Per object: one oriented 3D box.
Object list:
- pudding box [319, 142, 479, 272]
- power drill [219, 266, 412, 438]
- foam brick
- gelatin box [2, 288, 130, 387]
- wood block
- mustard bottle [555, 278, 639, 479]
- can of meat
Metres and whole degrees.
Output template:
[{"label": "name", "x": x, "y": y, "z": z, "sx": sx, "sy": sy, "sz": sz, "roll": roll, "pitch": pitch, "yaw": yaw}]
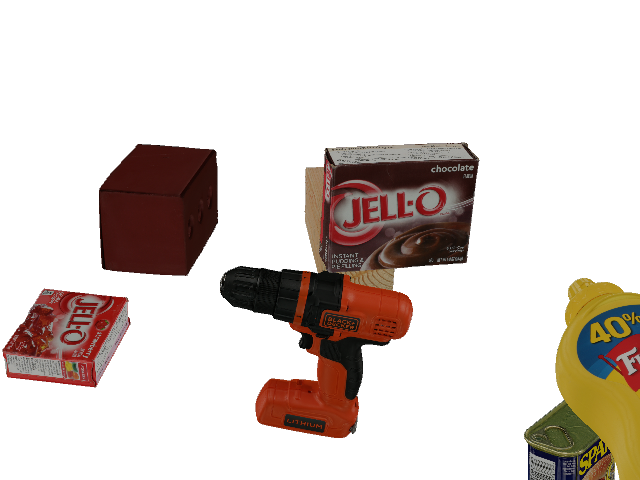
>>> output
[{"label": "pudding box", "x": 0.057, "y": -0.026, "z": 0.803, "sx": 0.113, "sy": 0.090, "sz": 0.039, "roll": -5, "pitch": 32, "yaw": -12}, {"label": "power drill", "x": -0.016, "y": 0.109, "z": 1.052, "sx": 0.184, "sy": 0.188, "sz": 0.057, "roll": 12, "pitch": 40, "yaw": -1}, {"label": "foam brick", "x": -0.096, "y": -0.020, "z": 0.640, "sx": 0.051, "sy": 0.053, "sz": 0.078, "roll": 6, "pitch": 27, "yaw": 7}, {"label": "gelatin box", "x": -0.199, "y": 0.075, "z": 0.846, "sx": 0.073, "sy": 0.030, "sz": 0.089, "roll": 6, "pitch": 32, "yaw": 8}, {"label": "wood block", "x": 0.035, "y": -0.017, "z": 1.393, "sx": 0.090, "sy": 0.090, "sz": 0.206, "roll": -2, "pitch": 27, "yaw": -7}, {"label": "mustard bottle", "x": 0.190, "y": 0.083, "z": 0.612, "sx": 0.096, "sy": 0.058, "sz": 0.192, "roll": -11, "pitch": 35, "yaw": -9}, {"label": "can of meat", "x": 0.230, "y": 0.204, "z": 0.975, "sx": 0.058, "sy": 0.084, "sz": 0.101, "roll": 14, "pitch": 26, "yaw": 39}]
